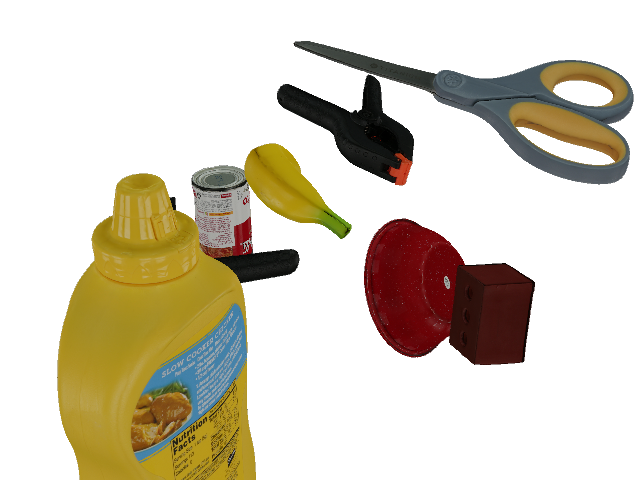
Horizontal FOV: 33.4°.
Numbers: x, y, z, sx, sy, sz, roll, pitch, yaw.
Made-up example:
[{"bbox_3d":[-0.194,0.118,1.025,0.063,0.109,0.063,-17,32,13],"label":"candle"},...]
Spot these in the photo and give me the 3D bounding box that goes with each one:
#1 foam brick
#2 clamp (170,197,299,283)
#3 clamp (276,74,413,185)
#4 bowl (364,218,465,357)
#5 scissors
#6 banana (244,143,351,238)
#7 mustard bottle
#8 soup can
[{"bbox_3d":[0.150,0.065,0.944,0.051,0.078,0.053,-3,19,-21],"label":"foam brick"},{"bbox_3d":[-0.143,0.025,1.020,0.165,0.036,0.209,27,37,27],"label":"clamp"},{"bbox_3d":[0.031,-0.115,1.075,0.120,0.039,0.171,-10,40,-18],"label":"clamp"},{"bbox_3d":[0.121,0.051,1.214,0.055,0.162,0.161,-11,-7,41],"label":"bowl"},{"bbox_3d":[0.092,-0.095,0.616,0.202,0.016,0.096,31,55,21],"label":"scissors"},{"bbox_3d":[-0.030,-0.045,0.831,0.069,0.037,0.198,43,5,-20],"label":"banana"},{"bbox_3d":[-0.067,0.062,0.445,0.058,0.192,0.096,17,34,27],"label":"mustard bottle"},{"bbox_3d":[-0.116,-0.029,1.253,0.068,0.102,0.068,-1,28,0],"label":"soup can"}]
